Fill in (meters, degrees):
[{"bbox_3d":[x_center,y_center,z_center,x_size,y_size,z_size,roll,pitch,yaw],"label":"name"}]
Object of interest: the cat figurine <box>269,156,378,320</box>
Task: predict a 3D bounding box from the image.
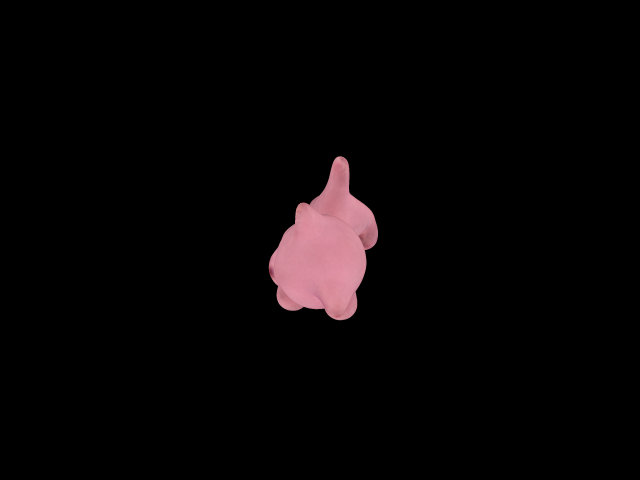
[{"bbox_3d":[0.004,0.001,0.400,0.067,0.118,0.128,11,60,7],"label":"cat figurine"}]
